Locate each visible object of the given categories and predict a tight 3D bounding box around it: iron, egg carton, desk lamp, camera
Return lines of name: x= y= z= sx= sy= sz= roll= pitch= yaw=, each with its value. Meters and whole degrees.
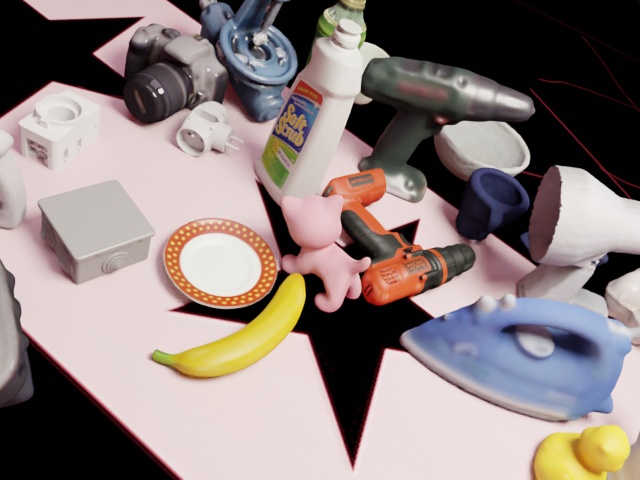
iron: x=0.236 y=0.112 z=0.654 sx=0.258 sy=0.141 sz=0.118 roll=16 pitch=45 yaw=-11
egg carton: x=0.489 y=0.093 z=0.839 sx=0.151 sy=0.069 sz=0.107 roll=-10 pitch=55 yaw=-31
desk lamp: x=0.341 y=0.021 z=0.734 sx=0.203 sy=0.213 sz=0.118 roll=20 pitch=44 yaw=-6
camera: x=-0.216 y=-0.231 z=0.791 sx=0.143 sy=0.100 sz=0.137 roll=32 pitch=44 yaw=6

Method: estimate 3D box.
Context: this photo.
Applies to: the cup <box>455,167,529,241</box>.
cup: x=0.236 y=-0.035 z=0.822 sx=0.091 sy=0.095 sz=0.118 roll=24 pitch=44 yaw=-2

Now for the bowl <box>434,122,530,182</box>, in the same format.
bowl: x=0.254 y=-0.145 z=0.946 sx=0.168 sy=0.074 sz=0.167 roll=13 pitch=46 yaw=-13

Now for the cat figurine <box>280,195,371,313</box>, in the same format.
cat figurine: x=0.006 y=0.002 z=0.666 sx=0.127 sy=0.117 sz=0.067 roll=43 pitch=47 yaw=16

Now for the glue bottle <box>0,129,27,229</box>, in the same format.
glue bottle: x=-0.328 y=-0.085 z=0.553 sx=0.078 sy=0.173 sz=0.037 roll=17 pitch=45 yaw=-10

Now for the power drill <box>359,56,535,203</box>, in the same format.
power drill: x=0.151 y=-0.157 z=0.814 sx=0.230 sy=0.208 sz=0.075 roll=22 pitch=44 yaw=-5

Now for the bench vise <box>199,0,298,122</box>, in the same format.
bench vise: x=-0.112 y=-0.308 z=0.824 sx=0.207 sy=0.219 sz=0.122 roll=35 pitch=45 yaw=9

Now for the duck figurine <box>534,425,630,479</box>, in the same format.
duck figurine: x=0.285 y=0.230 z=0.606 sx=0.105 sy=0.086 sz=0.077 roll=-16 pitch=58 yaw=-35

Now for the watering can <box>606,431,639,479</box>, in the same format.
watering can: x=0.390 y=0.222 z=0.585 sx=0.101 sy=0.194 sz=0.172 roll=-11 pitch=55 yaw=-32

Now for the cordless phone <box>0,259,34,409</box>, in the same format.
cordless phone: x=-0.281 y=0.049 z=0.443 sx=0.094 sy=0.185 sz=0.147 roll=-14 pitch=57 yaw=-33

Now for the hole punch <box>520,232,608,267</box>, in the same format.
hole punch: x=0.375 y=-0.003 z=0.859 sx=0.101 sy=0.091 sz=0.108 roll=-9 pitch=54 yaw=-31
